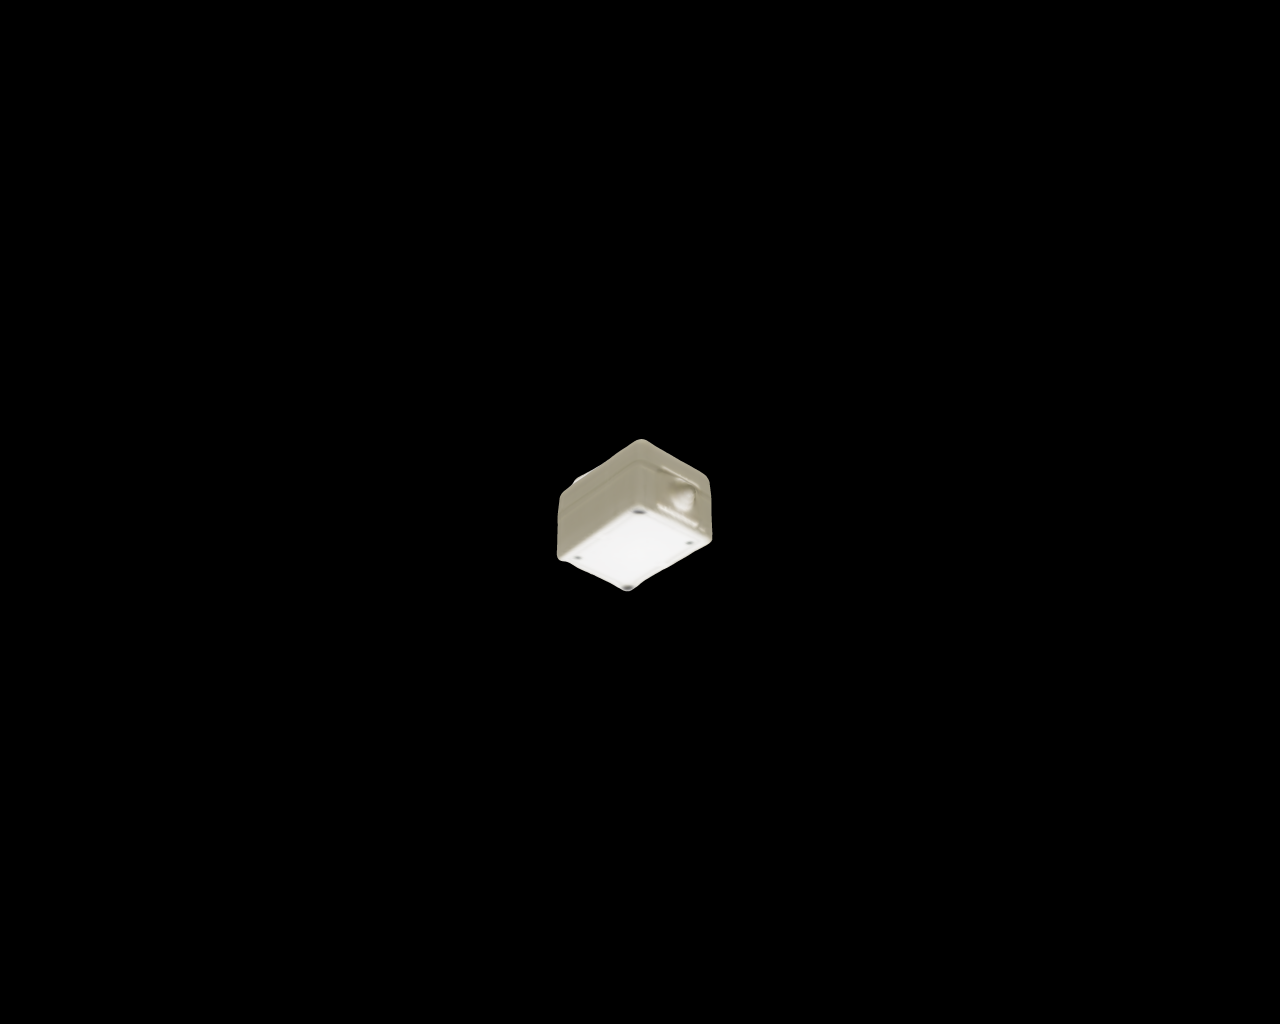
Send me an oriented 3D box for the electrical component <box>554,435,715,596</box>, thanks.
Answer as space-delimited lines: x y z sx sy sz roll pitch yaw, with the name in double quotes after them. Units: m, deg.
0.001 -0.003 0.650 0.061 0.061 0.096 27 -44 -33 "electrical component"
